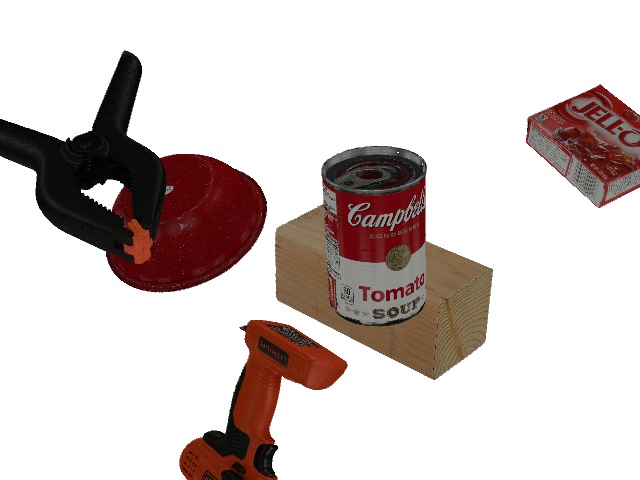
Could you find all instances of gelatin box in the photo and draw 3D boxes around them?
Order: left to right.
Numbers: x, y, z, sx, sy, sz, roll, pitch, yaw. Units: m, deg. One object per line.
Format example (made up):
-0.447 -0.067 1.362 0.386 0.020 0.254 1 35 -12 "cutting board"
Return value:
0.211 -0.073 0.804 0.073 0.030 0.089 -24 52 -20 "gelatin box"

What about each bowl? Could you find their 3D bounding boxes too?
-0.134 -0.030 0.993 0.162 0.162 0.055 0 -41 20 "bowl"

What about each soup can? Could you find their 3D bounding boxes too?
0.036 -0.003 0.708 0.068 0.102 0.068 -3 28 1 "soup can"

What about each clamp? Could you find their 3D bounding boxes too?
-0.168 -0.066 0.799 0.164 0.036 0.210 -28 55 -26 "clamp"

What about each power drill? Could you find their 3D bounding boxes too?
-0.044 0.181 0.981 0.057 0.188 0.185 15 11 -47 "power drill"

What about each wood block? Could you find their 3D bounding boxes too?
0.059 0.045 1.071 0.206 0.091 0.090 25 38 35 "wood block"
